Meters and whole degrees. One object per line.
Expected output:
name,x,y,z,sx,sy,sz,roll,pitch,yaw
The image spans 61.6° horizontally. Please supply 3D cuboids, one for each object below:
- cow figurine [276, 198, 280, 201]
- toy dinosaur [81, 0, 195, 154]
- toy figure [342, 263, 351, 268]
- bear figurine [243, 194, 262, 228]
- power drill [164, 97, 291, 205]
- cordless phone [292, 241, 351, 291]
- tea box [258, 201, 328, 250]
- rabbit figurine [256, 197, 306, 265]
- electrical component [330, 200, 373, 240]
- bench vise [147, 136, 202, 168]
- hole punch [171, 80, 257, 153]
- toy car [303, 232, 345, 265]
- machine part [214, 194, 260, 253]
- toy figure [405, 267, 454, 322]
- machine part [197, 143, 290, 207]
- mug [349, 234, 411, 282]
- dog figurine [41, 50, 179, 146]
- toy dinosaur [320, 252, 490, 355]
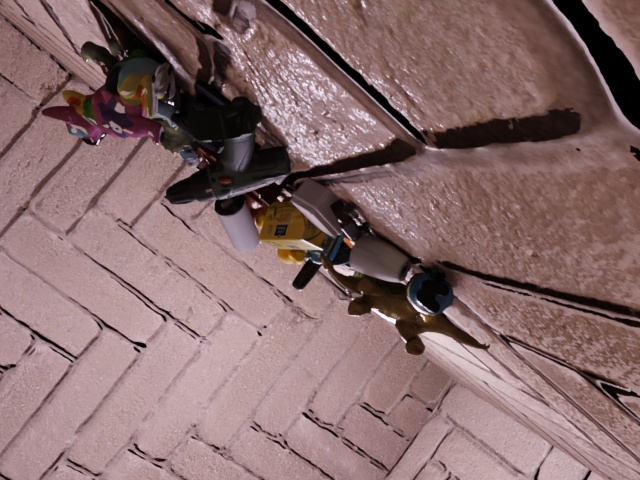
cow figurine,-0.085,-0.058,1.542,0.195,0.085,0.127,38,168,-6
toy dinosaur,-0.331,-0.298,1.050,0.192,0.131,0.404,20,164,5
toy figure,0.062,0.042,1.514,0.058,0.064,0.155,1,-169,-16
bear figurine,-0.192,-0.092,1.426,0.120,0.132,0.195,20,135,16
power drill,-0.165,-0.136,0.899,0.207,0.232,0.086,90,166,-59
cordless phone,0.002,0.064,1.413,0.088,0.184,0.147,38,176,-35
tea box,-0.055,-0.033,1.201,0.068,0.098,0.170,27,162,-37
rabbit figurine,-0.071,-0.004,1.392,0.163,0.122,0.173,35,142,32
electrical component,0.060,-0.037,1.012,0.102,0.045,0.078,48,-165,-48
bench vise,-0.391,-0.283,1.351,0.241,0.129,0.223,14,154,30
hole punch,-0.198,-0.214,0.988,0.142,0.092,0.115,34,177,5
toy car,-0.003,-0.004,1.270,0.103,0.109,0.162,28,-179,-4
machine part,-0.204,-0.044,1.343,0.079,0.079,0.243,35,158,28
toy figure,0.201,0.096,0.992,0.089,0.082,0.180,57,-174,13
machine part,-0.169,-0.166,1.190,0.201,0.087,0.201,39,172,-11
mug,0.127,0.046,1.068,0.107,0.081,0.109,26,167,32
dog figurine,-0.371,-0.245,0.939,0.219,0.108,0.191,8,135,3
toy dinosaur,0.196,0.152,1.179,0.471,0.105,0.199,33,-164,-7
